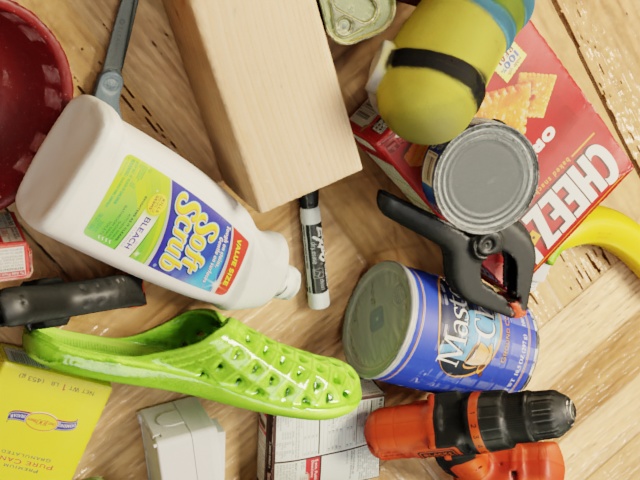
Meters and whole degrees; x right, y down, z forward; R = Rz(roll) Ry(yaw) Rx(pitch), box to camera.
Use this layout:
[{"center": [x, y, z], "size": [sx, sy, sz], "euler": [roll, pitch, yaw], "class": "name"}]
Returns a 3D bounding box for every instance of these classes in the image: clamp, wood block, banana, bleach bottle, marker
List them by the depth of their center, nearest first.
[{"center": [-0.194, 0.045, 0.761], "size": [0.209, 0.165, 0.036], "euler": [-7, 89, -49], "class": "clamp"}, {"center": [-0.049, -0.138, 0.788], "size": [0.090, 0.090, 0.206], "euler": [-24, 117, -14], "class": "wood block"}, {"center": [-0.100, -0.011, 0.810], "size": [0.250, 0.068, 0.102], "euler": [28, 97, -45], "class": "bleach bottle"}, {"center": [0.118, -0.002, 0.865], "size": [0.120, 0.039, 0.171], "euler": [-22, 113, -2], "class": "clamp"}, {"center": [-0.006, 0.001, 0.901], "size": [0.020, 0.020, 0.121], "euler": [-14, 114, -19], "class": "marker"}, {"center": [0.278, 0.007, 1.014], "size": [0.197, 0.037, 0.069], "euler": [15, 90, -34], "class": "banana"}]

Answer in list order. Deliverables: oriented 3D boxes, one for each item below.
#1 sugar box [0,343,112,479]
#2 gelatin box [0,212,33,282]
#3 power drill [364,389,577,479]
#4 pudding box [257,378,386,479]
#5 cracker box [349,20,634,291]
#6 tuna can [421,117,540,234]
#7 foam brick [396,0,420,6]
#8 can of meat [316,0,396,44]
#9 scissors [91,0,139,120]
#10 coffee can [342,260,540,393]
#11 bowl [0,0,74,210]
[{"center": [-0.243, 0.175, 0.847], "size": [0.093, 0.048, 0.176], "euler": [19, 100, -29], "class": "sugar box"}, {"center": [-0.255, 0.008, 0.761], "size": [0.089, 0.073, 0.030], "euler": [-7, 111, -22], "class": "gelatin box"}, {"center": [0.156, 0.182, 0.951], "size": [0.187, 0.185, 0.057], "euler": [43, 44, -50], "class": "power drill"}, {"center": [0.001, 0.177, 0.961], "size": [0.113, 0.039, 0.090], "euler": [-6, 112, -24], "class": "pudding box"}, {"center": [0.148, -0.079, 0.908], "size": [0.164, 0.072, 0.213], "euler": [-46, 121, -1], "class": "cracker box"}, {"center": [0.121, -0.050, 0.812], "size": [0.086, 0.034, 0.086], "euler": [-4, 107, -14], "class": "tuna can"}, {"center": [0.068, -0.224, 0.829], "size": [0.051, 0.053, 0.078], "euler": [7, 105, -26], "class": "foam brick"}, {"center": [0.006, -0.204, 0.790], "size": [0.057, 0.084, 0.102], "euler": [-24, 117, -14], "class": "can of meat"}, {"center": [-0.145, -0.103, 0.802], "size": [0.096, 0.016, 0.202], "euler": [27, 97, -31], "class": "scissors"}, {"center": [0.105, 0.084, 0.933], "size": [0.140, 0.103, 0.103], "euler": [17, 102, -28], "class": "coffee can"}, {"center": [-0.251, -0.094, 0.720], "size": [0.161, 0.055, 0.162], "euler": [-24, 129, -34], "class": "bowl"}]
